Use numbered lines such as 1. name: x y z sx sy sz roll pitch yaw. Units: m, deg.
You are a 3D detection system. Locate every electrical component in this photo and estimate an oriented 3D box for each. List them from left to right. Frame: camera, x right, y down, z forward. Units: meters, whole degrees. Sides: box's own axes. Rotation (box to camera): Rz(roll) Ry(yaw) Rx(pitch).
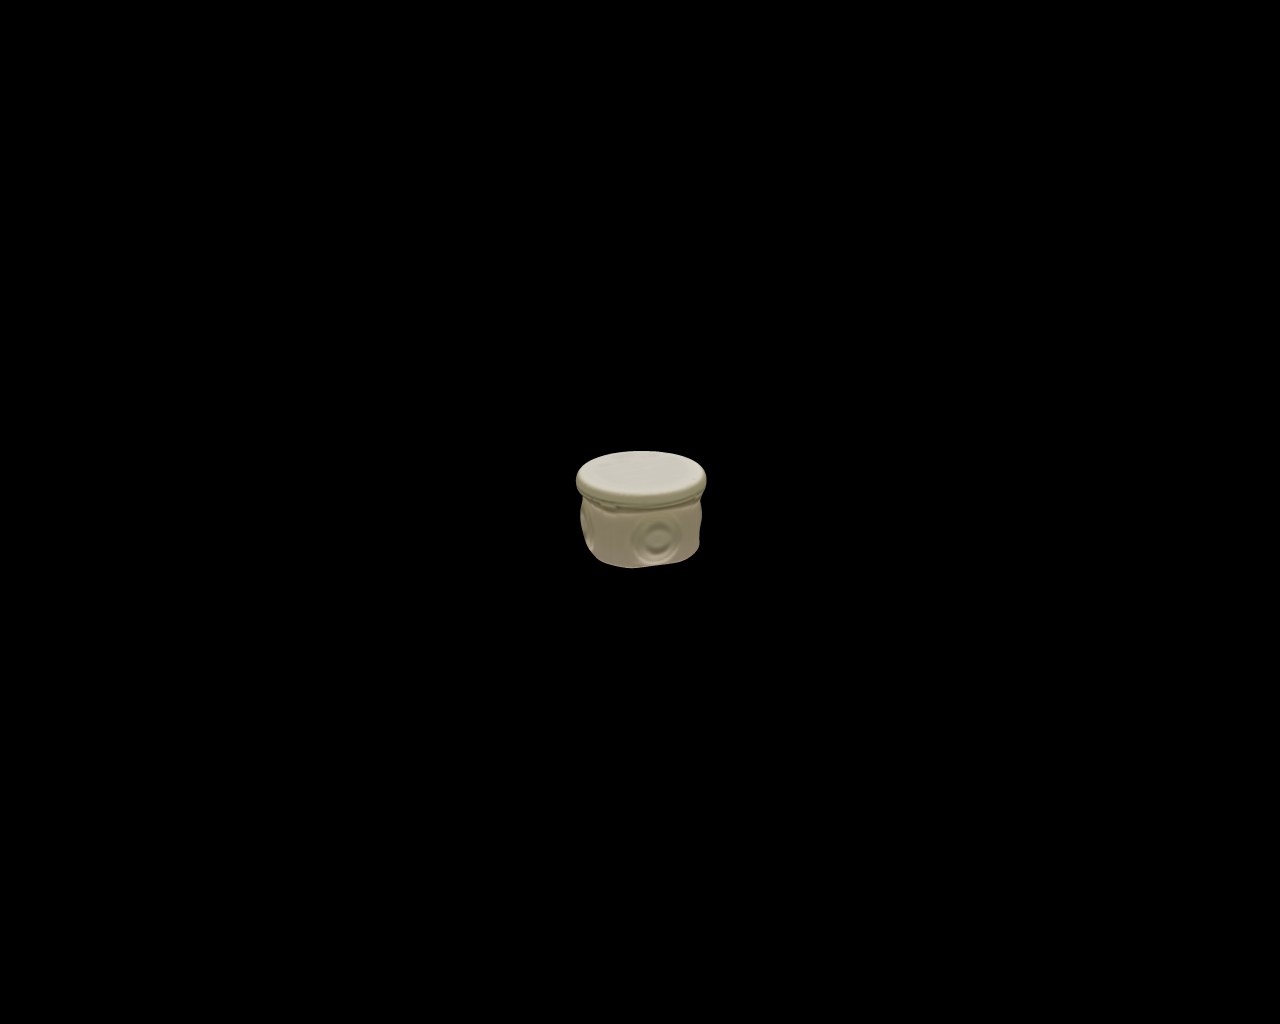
1. electrical component: 0.001 -0.003 0.650 0.080 0.050 0.080 0 23 0
